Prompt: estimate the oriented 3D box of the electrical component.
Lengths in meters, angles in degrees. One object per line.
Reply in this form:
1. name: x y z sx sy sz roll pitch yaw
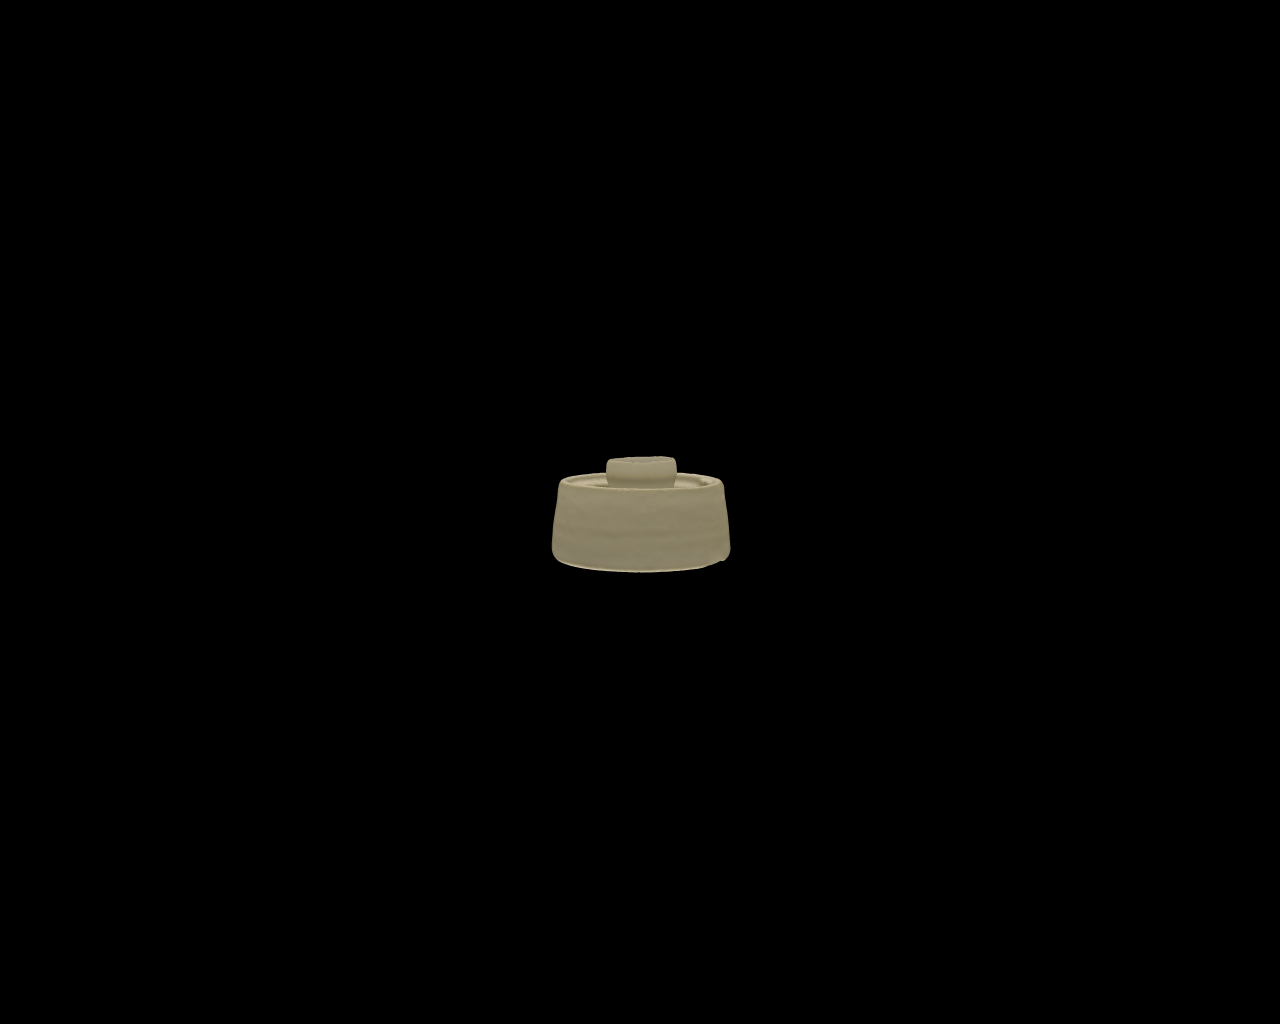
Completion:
1. electrical component: 0.001 -0.003 0.650 0.108 0.060 0.108 0 7 0
